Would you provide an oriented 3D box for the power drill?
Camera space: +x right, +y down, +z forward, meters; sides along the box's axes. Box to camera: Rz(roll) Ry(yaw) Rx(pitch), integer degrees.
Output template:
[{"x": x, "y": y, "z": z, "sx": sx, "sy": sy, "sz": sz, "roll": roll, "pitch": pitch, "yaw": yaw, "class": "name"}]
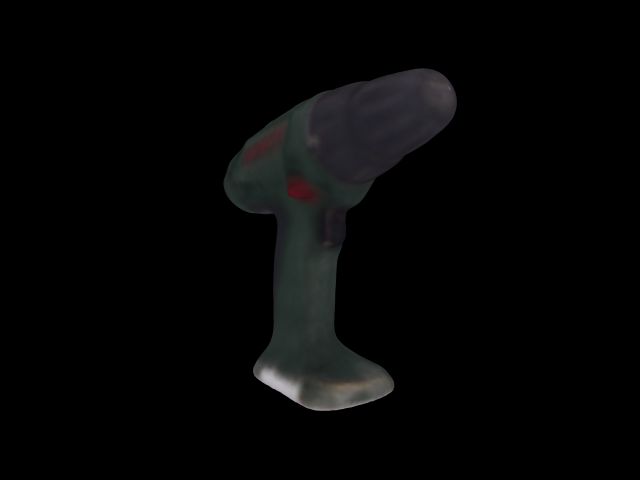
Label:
[{"x": 0.004, "y": 0.001, "z": 0.400, "sx": 0.076, "sy": 0.208, "sz": 0.228, "roll": -5, "pitch": 8, "yaw": -35, "class": "power drill"}]
